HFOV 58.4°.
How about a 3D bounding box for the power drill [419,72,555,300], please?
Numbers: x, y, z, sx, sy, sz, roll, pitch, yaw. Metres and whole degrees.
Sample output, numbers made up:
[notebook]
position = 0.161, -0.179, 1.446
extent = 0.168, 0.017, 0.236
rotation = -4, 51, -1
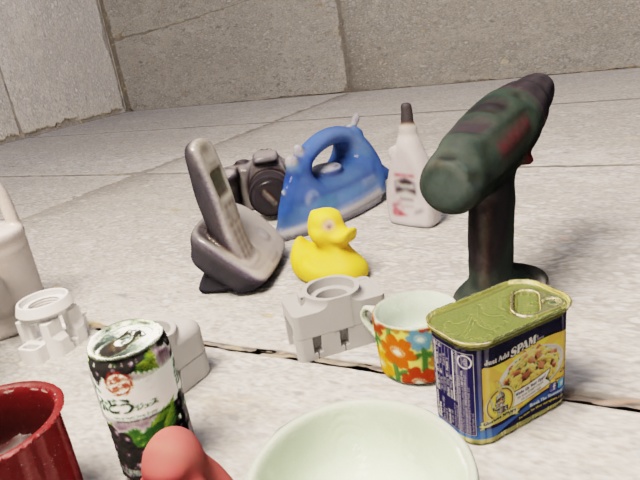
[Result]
[power drill]
position = 0.177, -0.044, 0.562
extent = 0.075, 0.209, 0.230
rotation = 8, 26, 38

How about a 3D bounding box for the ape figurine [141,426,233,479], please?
[ape figurine]
position = -0.077, 0.146, 0.317
extent = 0.077, 0.092, 0.076
rotation = -5, 20, 8

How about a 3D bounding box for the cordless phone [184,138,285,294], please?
[cordless phone]
position = -0.108, -0.040, 0.699
extent = 0.094, 0.185, 0.147
rotation = -5, 20, 9

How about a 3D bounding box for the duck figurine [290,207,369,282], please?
[duck figurine]
position = 0.006, 0.002, 0.683
extent = 0.104, 0.086, 0.078
rotation = 10, 27, 41

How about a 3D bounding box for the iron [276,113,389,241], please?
[iron]
position = 0.006, -0.107, 0.899
extent = 0.118, 0.141, 0.259
rotation = 7, 25, 35

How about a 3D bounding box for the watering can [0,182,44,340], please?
[watering can]
position = -0.383, 0.012, 0.653
extent = 0.172, 0.194, 0.101
rotation = 9, 26, 38

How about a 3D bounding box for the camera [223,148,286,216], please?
[camera]
position = -0.103, -0.094, 0.966
extent = 0.143, 0.101, 0.136
rotation = -9, 20, -3

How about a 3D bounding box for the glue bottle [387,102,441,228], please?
[glue bottle]
position = 0.126, -0.105, 0.799
extent = 0.077, 0.173, 0.037
rotation = 8, 26, 38
